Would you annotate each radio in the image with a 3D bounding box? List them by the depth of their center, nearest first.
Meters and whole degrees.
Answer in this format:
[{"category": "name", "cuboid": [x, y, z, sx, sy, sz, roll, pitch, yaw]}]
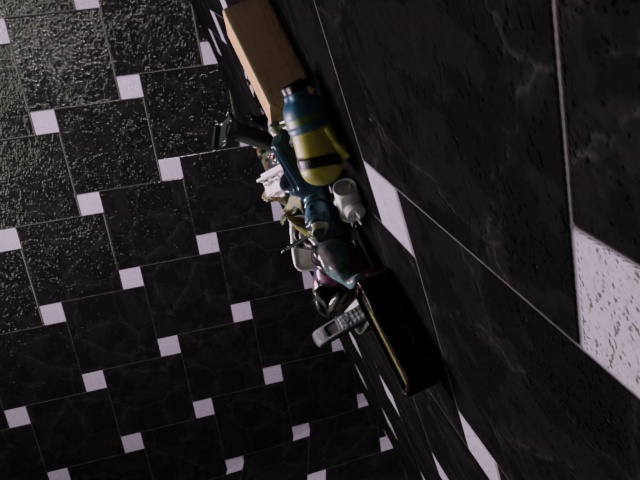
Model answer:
[{"category": "radio", "cuboid": [0.145, 0.173, 1.023, 0.230, 0.073, 0.131, 62, 174, 24]}]

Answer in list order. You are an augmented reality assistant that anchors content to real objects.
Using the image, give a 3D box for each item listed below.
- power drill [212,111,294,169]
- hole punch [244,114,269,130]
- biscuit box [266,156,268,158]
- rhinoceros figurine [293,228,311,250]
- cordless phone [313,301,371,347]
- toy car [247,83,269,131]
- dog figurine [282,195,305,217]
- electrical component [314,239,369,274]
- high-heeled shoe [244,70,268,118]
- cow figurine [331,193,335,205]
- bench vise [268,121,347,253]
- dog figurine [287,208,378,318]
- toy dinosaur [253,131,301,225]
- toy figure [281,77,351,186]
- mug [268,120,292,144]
[{"category": "power drill", "cuboid": [-0.147, -0.224, 1.273, 0.232, 0.207, 0.086, -20, 58, 59]}, {"category": "hole punch", "cuboid": [-0.116, -0.316, 1.351, 0.115, 0.092, 0.142, 28, -178, -22]}, {"category": "biscuit box", "cuboid": [-0.074, -0.171, 1.515, 0.202, 0.059, 0.063, 58, 175, -7]}, {"category": "rhinoceros figurine", "cuboid": [-0.003, -0.004, 1.308, 0.190, 0.112, 0.073, 20, -97, -62]}, {"category": "cordless phone", "cuboid": [0.055, 0.177, 1.311, 0.147, 0.184, 0.088, 59, 176, 43]}, {"category": "toy car", "cuboid": [-0.144, -0.372, 1.440, 0.074, 0.056, 0.201, 38, 149, 65]}, {"category": "dog figurine", "cuboid": [-0.038, -0.139, 1.364, 0.172, 0.121, 0.191, 63, 160, -9]}, {"category": "electrical component", "cuboid": [0.044, 0.056, 1.234, 0.047, 0.119, 0.075, 93, 155, -79]}, {"category": "high-heeled shoe", "cuboid": [-0.135, -0.342, 1.248, 0.145, 0.086, 0.249, 125, 140, -62]}, {"category": "cow figurine", "cuboid": [-0.005, -0.122, 1.209, 0.167, 0.068, 0.098, 65, 168, -8]}, {"category": "bench vise", "cuboid": [-0.033, -0.115, 1.036, 0.240, 0.129, 0.224, 57, -150, -34]}, {"category": "dog figurine", "cuboid": [0.008, 0.036, 1.159, 0.219, 0.191, 0.108, 48, -149, 19]}, {"category": "toy dinosaur", "cuboid": [-0.117, -0.207, 1.653, 0.192, 0.131, 0.404, 36, 148, 53]}, {"category": "toy figure", "cuboid": [-0.015, -0.181, 0.917, 0.082, 0.089, 0.180, -111, -4, -73]}, {"category": "mug", "cuboid": [-0.054, -0.236, 1.094, 0.107, 0.081, 0.109, 160, 91, -75]}]
